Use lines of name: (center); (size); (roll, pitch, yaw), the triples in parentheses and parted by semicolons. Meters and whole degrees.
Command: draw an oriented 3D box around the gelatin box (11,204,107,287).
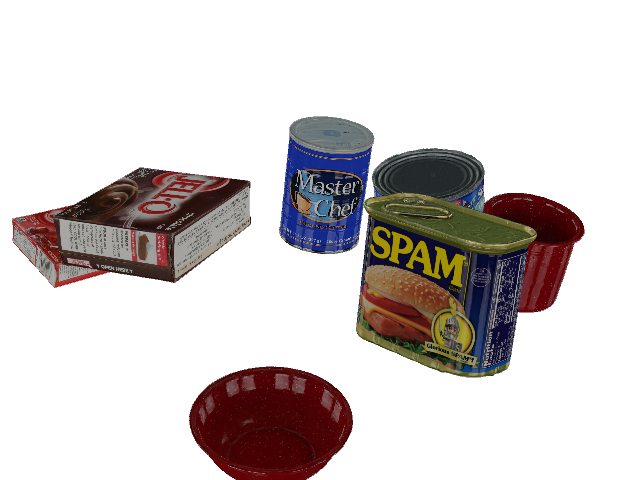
gelatin box: (-0.236, 0.002, 0.997); (0.073, 0.030, 0.089); (-16, 40, -36)

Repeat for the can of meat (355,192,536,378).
can of meat: (0.070, 0.025, 0.630); (0.102, 0.084, 0.057); (21, 23, 40)

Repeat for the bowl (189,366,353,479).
bowl: (-0.049, 0.195, 1.064); (0.162, 0.055, 0.162); (1, 31, -1)

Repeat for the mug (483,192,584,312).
mug: (0.183, 0.007, 1.002); (0.093, 0.081, 0.117); (-9, 36, -27)

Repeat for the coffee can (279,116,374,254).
coffee can: (0.006, -0.069, 1.310); (0.102, 0.140, 0.103); (6, 27, -3)

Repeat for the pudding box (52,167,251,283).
pudding box: (-0.110, -0.013, 0.719); (0.090, 0.039, 0.113); (7, 25, 21)

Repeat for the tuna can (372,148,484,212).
tuna can: (0.084, -0.037, 0.823); (0.086, 0.034, 0.086); (-5, 31, 3)
